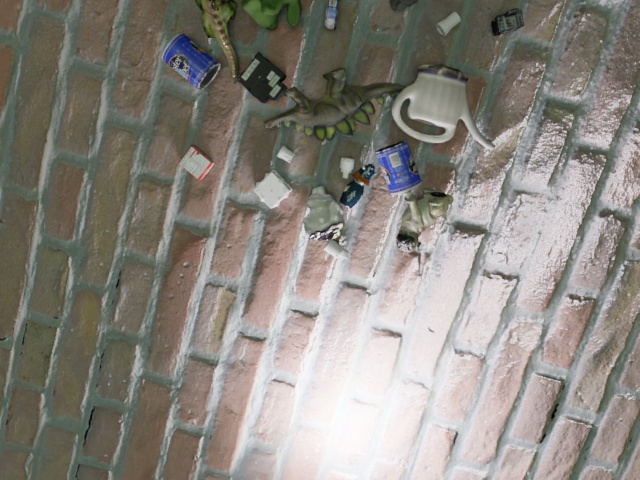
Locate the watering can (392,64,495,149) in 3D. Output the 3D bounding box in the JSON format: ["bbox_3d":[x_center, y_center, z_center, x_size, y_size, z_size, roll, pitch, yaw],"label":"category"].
[{"bbox_3d":[0.384,-0.394,1.530,0.347,0.105,0.222,10,101,-13],"label":"watering can"}]

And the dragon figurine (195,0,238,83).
[{"bbox_3d":[-0.299,-0.656,1.440,0.122,0.244,0.408,-17,98,2],"label":"dragon figurine"}]

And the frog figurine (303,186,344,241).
[{"bbox_3d":[0.005,-0.081,1.615,0.136,0.121,0.162,-30,61,23],"label":"frog figurine"}]
